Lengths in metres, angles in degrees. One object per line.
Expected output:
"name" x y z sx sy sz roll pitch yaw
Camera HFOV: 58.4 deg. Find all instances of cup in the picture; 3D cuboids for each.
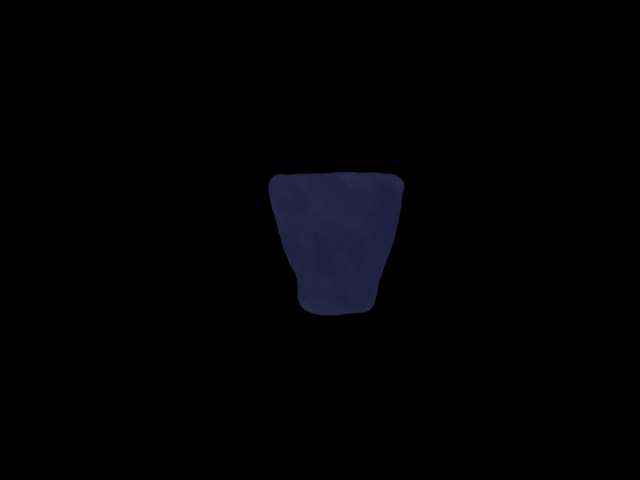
"cup" 0.004 0.001 0.400 0.092 0.095 0.117 -3 5 -31
